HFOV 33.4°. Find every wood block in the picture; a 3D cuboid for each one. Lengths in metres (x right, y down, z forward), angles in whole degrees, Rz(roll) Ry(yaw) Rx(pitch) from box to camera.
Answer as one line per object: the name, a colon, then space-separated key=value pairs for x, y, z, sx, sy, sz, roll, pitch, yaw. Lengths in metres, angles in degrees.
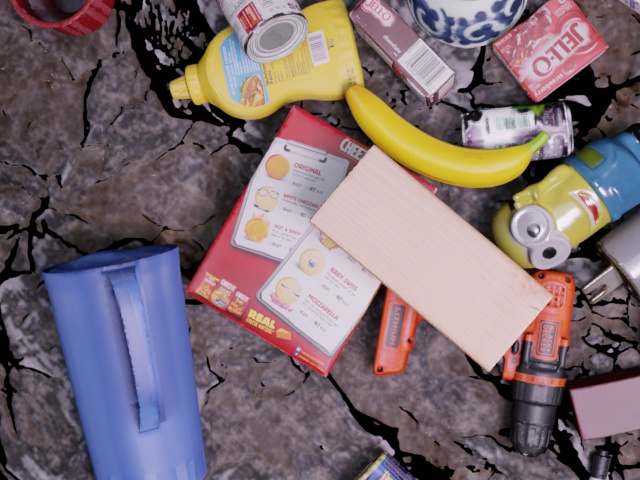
wood block: x=0.098 y=0.013 z=0.970 sx=0.206 sy=0.090 sz=0.091 roll=40 pitch=93 yaw=-1

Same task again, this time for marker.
marker: x=0.268 y=0.266 z=1.052 sx=0.020 sy=0.020 sz=0.121 roll=11 pitch=92 yaw=6

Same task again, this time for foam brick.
foam brick: x=0.282 y=0.158 z=1.033 sx=0.078 sy=0.051 sz=0.053 roll=-12 pitch=90 yaw=7

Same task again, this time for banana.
banana: x=0.112 y=-0.091 z=1.011 sx=0.198 sy=0.037 sz=0.069 roll=16 pitch=82 yaw=7

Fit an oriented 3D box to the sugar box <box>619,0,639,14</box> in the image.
sugar box: x=0.284 y=-0.296 z=1.034 sx=0.176 sy=0.048 sz=0.093 roll=35 pitch=94 yaw=1

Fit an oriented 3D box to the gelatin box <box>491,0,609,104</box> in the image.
gelatin box: x=0.225 y=-0.189 z=1.048 sx=0.089 sy=0.030 sz=0.073 roll=-37 pitch=86 yaw=6

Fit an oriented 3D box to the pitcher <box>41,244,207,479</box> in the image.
pitcher: x=-0.181 y=0.130 z=1.036 sx=0.145 sy=0.149 sz=0.243 roll=-7 pitch=97 yaw=27

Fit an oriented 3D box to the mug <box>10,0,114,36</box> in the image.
mug: x=-0.248 y=-0.260 z=1.078 sx=0.117 sy=0.081 sz=0.093 roll=-34 pitch=86 yaw=6

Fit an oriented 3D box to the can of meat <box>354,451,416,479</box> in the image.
can of meat: x=0.061 y=0.272 z=1.058 sx=0.084 sy=0.057 sz=0.102 roll=43 pitch=94 yaw=7

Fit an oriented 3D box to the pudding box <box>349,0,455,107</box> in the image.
pudding box: x=0.080 y=-0.184 z=1.036 sx=0.039 sy=0.090 sz=0.113 roll=-42 pitch=86 yaw=6

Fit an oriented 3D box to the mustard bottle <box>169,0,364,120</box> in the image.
mustard bottle: x=-0.057 y=-0.172 z=1.067 sx=0.191 sy=0.058 sz=0.096 roll=-13 pitch=87 yaw=6

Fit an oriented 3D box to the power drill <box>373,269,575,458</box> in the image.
power drill: x=0.149 y=0.111 z=1.047 sx=0.187 sy=0.057 sz=0.184 roll=9 pitch=88 yaw=4

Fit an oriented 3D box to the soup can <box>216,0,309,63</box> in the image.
soup can: x=-0.062 y=-0.228 z=1.018 sx=0.068 sy=0.068 sz=0.102 roll=-31 pitch=66 yaw=6

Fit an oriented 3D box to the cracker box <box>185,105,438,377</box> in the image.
cracker box: x=-0.007 y=0.001 z=1.057 sx=0.164 sy=0.072 sz=0.214 roll=31 pitch=93 yaw=4
